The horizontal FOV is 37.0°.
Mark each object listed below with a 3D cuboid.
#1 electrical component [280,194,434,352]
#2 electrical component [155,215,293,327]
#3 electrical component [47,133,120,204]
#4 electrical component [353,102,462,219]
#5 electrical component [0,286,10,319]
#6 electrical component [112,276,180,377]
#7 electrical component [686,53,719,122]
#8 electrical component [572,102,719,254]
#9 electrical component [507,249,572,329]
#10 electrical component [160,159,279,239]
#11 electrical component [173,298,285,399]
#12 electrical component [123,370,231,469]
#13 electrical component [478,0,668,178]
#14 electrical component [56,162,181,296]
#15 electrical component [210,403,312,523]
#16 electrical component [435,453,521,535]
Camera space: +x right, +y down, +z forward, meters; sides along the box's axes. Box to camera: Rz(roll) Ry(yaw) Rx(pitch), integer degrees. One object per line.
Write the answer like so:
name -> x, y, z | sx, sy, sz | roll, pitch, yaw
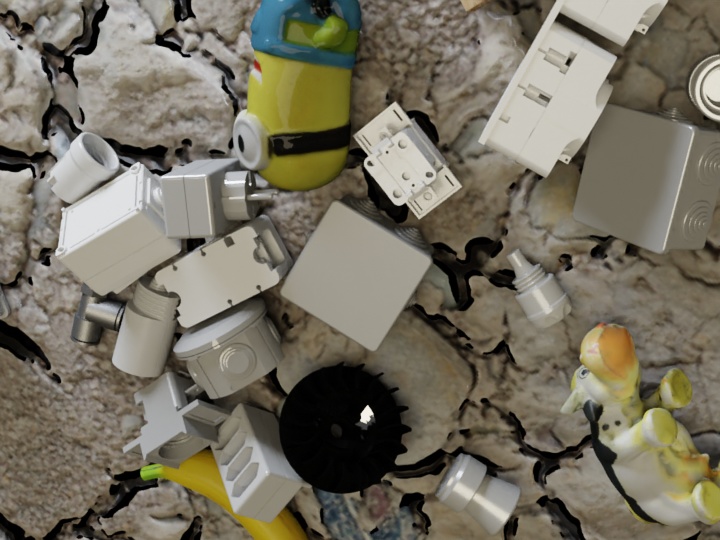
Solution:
electrical component -> 0.000, 0.000, 0.829 | 0.100, 0.048, 0.099 | 32, 107, 1
electrical component -> -0.104, -0.001, 0.843 | 0.089, 0.055, 0.050 | -26, 98, 15
electrical component -> -0.221, -0.080, 0.854 | 0.046, 0.040, 0.040 | -39, 94, 22
electrical component -> 0.034, -0.079, 0.796 | 0.042, 0.064, 0.081 | -38, 94, 16
electrical component -> -0.355, 0.015, 0.896 | 0.100, 0.048, 0.099 | -16, 100, 14
electrical component -> -0.170, 0.041, 0.872 | 0.043, 0.043, 0.081 | 19, 106, 5
electrical component -> 0.252, -0.128, 0.748 | 0.045, 0.055, 0.045 | 3, 104, 10
electrical component -> 0.205, -0.065, 0.755 | 0.048, 0.100, 0.099 | -1, 109, -35
electrical component -> 0.132, 0.012, 0.816 | 0.035, 0.035, 0.061 | -32, 94, 16
electrical component -> -0.100, -0.056, 0.815 | 0.076, 0.083, 0.047 | -2, 104, 10
electrical component -> -0.102, 0.060, 0.847 | 0.080, 0.080, 0.051 | -25, 104, 15
electrical component -> -0.152, 0.121, 0.877 | 0.081, 0.042, 0.063 | -33, 55, 17
electrical component -> 0.156, -0.160, 0.731 | 0.060, 0.105, 0.186 | 29, 107, 2
electrical component -> -0.179, -0.032, 0.839 | 0.096, 0.061, 0.061 | -28, 130, 15
electrical component -> -0.071, 0.160, 0.874 | 0.076, 0.083, 0.047 | 26, 111, -37
electrical component -> 0.094, 0.178, 0.859 | 0.055, 0.045, 0.045 | 33, 107, 1
